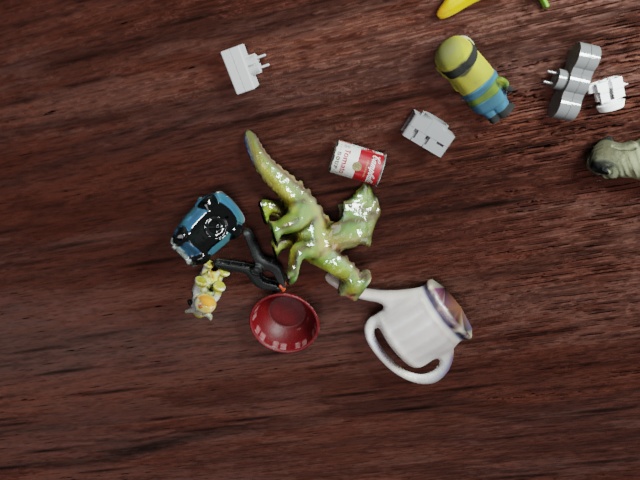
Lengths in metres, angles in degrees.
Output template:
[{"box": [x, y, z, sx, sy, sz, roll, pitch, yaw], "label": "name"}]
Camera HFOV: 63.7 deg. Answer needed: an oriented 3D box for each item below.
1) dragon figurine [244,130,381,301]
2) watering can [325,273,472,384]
[{"box": [0.003, -0.054, 1.076, 0.243, 0.123, 0.407, -15, 99, -8], "label": "dragon figurine"}, {"box": [0.185, 0.165, 1.141, 0.222, 0.105, 0.346, -37, 96, 18], "label": "watering can"}]
